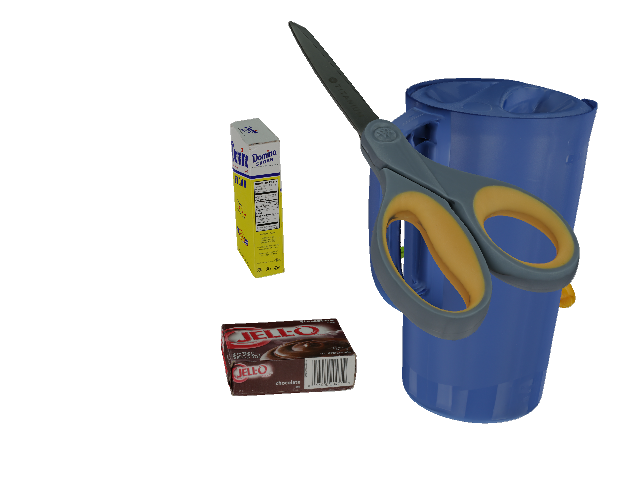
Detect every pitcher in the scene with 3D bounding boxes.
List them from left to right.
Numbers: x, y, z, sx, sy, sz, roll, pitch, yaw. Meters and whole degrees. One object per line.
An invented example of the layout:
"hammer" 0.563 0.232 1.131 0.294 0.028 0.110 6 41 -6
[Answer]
"pitcher" 0.112 0.008 0.780 0.149 0.243 0.145 5 19 8

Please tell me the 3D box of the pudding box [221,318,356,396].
"pudding box" -0.031 0.104 0.966 0.113 0.039 0.090 0 18 -11

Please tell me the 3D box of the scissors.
"scissors" 0.048 -0.039 0.477 0.096 0.202 0.016 -3 -43 -12

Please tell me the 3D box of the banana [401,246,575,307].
"banana" 0.171 0.026 1.058 0.198 0.037 0.069 14 40 35

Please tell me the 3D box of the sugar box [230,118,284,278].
"sugar box" -0.078 -0.053 1.314 0.048 0.176 0.093 -11 26 -16
